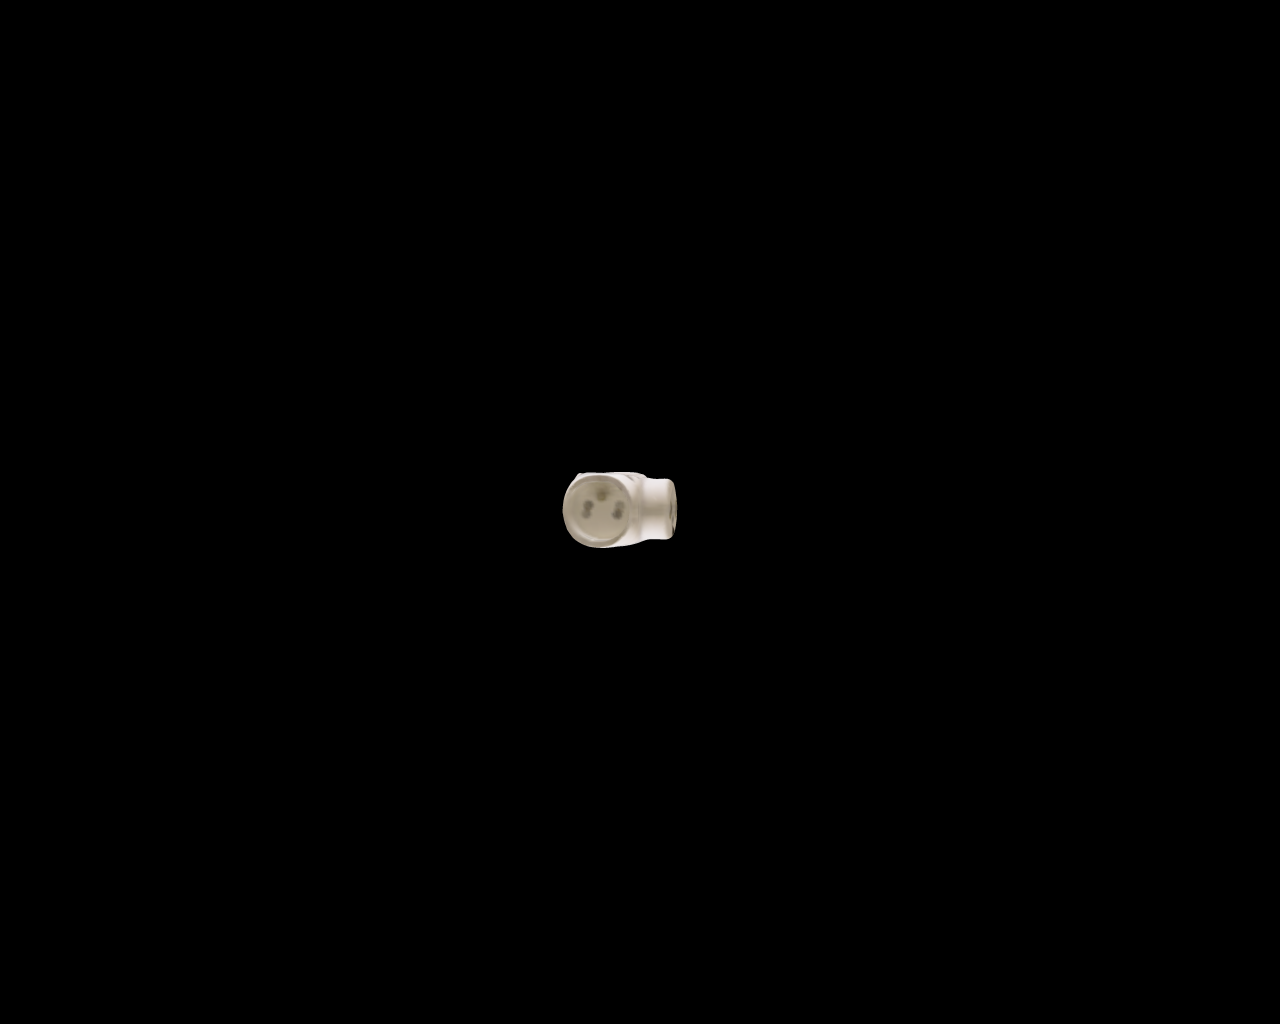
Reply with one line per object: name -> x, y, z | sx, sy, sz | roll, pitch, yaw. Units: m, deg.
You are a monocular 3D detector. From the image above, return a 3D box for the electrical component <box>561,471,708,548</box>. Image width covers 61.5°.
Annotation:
electrical component -> 0.001, -0.003, 0.650 | 0.079, 0.044, 0.077 | 1, 3, 11
